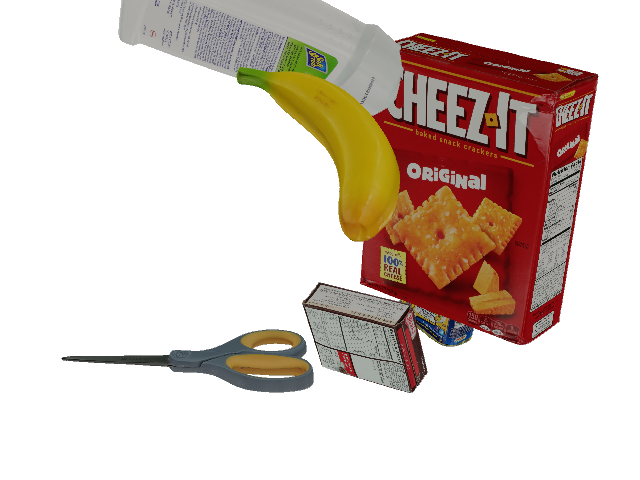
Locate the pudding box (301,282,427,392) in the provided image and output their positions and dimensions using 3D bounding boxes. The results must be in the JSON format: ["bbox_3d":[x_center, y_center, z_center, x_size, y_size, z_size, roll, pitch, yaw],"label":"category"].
[{"bbox_3d":[0.044,0.095,1.053,0.114,0.090,0.039,11,42,33],"label":"pudding box"}]

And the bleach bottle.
[{"bbox_3d":[-0.032,-0.158,0.854,0.251,0.068,0.103,23,-31,-2],"label":"bleach bottle"}]

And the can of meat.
[{"bbox_3d":[0.140,0.064,1.245,0.057,0.084,0.102,-19,41,-33],"label":"can of meat"}]

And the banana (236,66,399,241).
[{"bbox_3d":[0.010,-0.059,0.677,0.069,0.037,0.198,-14,39,-18],"label":"banana"}]

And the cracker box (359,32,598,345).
[{"bbox_3d":[0.119,-0.042,0.855,0.164,0.214,0.071,21,31,34],"label":"cracker box"}]

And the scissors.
[{"bbox_3d":[-0.098,0.091,0.871,0.202,0.016,0.096,7,22,15],"label":"scissors"}]
